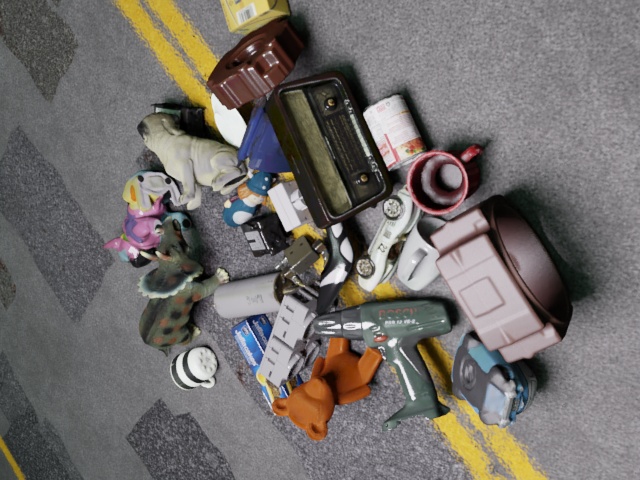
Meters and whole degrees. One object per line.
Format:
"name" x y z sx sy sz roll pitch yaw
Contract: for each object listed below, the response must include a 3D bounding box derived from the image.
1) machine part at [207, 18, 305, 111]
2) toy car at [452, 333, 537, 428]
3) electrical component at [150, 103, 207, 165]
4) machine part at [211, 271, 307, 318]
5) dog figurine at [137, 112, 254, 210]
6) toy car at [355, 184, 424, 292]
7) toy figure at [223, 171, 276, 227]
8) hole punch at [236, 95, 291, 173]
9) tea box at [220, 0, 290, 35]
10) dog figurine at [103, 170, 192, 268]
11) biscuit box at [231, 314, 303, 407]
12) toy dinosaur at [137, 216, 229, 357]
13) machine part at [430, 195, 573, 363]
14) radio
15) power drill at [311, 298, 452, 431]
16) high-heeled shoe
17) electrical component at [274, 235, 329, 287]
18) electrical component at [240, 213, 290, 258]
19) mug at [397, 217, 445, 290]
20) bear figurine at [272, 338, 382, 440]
"machine part" -0.110 -0.296 0.898 0.179 0.179 0.056 -15 132 35
"toy car" 0.272 0.210 0.816 0.103 0.162 0.109 4 102 -14
"electrical component" -0.291 -0.210 1.104 0.115 0.058 0.134 16 112 31
"machine part" -0.129 0.111 1.072 0.243 0.079 0.079 -12 96 36
"dog figurine" -0.232 -0.175 1.011 0.190 0.172 0.121 64 165 4
"toy car" 0.118 -0.005 0.880 0.056 0.073 0.201 35 120 22
"toy figure" -0.135 -0.078 1.028 0.154 0.064 0.058 -41 75 45
"hole punch" -0.075 -0.176 0.941 0.092 0.116 0.142 36 121 11
"tea box" -0.126 -0.452 0.922 0.098 0.068 0.169 -11 95 34
"dog figurine" -0.404 -0.041 1.197 0.219 0.108 0.191 -20 92 38
"biscuit box" -0.104 0.250 1.104 0.059 0.063 0.202 -34 84 34
"toy dinosaur" -0.323 0.151 1.143 0.131 0.192 0.404 36 118 23
"machine part" 0.252 0.044 0.728 0.087 0.201 0.201 -34 83 31
"radio" 0.016 -0.145 0.860 0.229 0.131 0.073 67 160 -2
"power drill" 0.113 0.200 0.881 0.232 0.086 0.207 -15 68 9
"high-heeled shoe" -0.002 -0.003 0.931 0.145 0.086 0.248 23 91 4
"electrical component" -0.030 0.037 0.991 0.102 0.045 0.078 -44 34 1
"electrical component" -0.114 -0.009 1.023 0.119 0.048 0.074 0 114 53
"mug" 0.163 0.034 0.848 0.081 0.109 0.107 34 132 15
"bear figurine" 0.015 0.244 0.942 0.120 0.196 0.131 27 115 28
